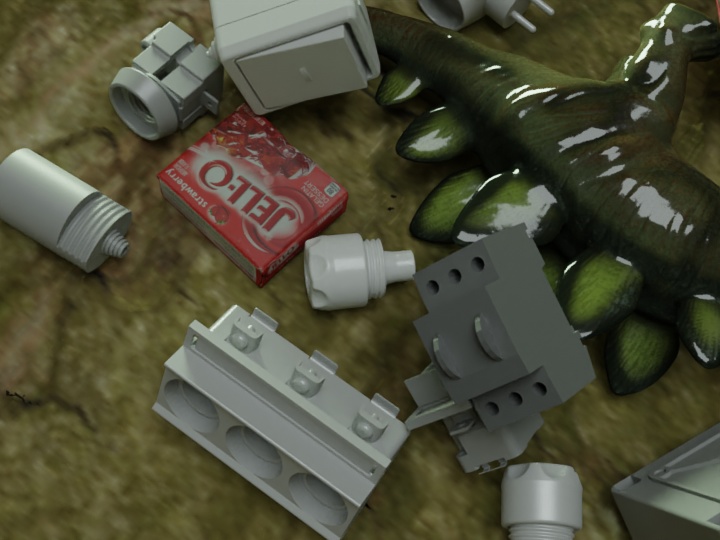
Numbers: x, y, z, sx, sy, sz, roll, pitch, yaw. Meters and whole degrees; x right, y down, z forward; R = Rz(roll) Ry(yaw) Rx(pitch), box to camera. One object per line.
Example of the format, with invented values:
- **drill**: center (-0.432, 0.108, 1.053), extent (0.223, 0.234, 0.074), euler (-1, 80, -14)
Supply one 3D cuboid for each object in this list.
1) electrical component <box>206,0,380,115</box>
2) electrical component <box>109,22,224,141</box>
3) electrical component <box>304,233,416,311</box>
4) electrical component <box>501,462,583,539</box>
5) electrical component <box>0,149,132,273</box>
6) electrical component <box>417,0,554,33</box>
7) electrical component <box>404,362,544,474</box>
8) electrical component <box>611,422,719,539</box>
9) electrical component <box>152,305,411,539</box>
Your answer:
- **electrical component**: center (-0.043, -0.131, 0.620), extent (0.096, 0.061, 0.061), euler (-16, 62, 9)
- **electrical component**: center (-0.118, -0.111, 0.652), extent (0.066, 0.048, 0.055), euler (37, 62, 10)
- **electrical component**: center (0.000, 0.000, 0.617), extent (0.062, 0.043, 0.043), euler (-5, 68, -8)
- **electrical component**: center (0.096, 0.135, 0.570), extent (0.043, 0.043, 0.062), euler (5, 69, -3)
- **electrical component**: center (-0.168, -0.031, 0.615), extent (0.081, 0.043, 0.043), euler (30, 69, 8)
- **electrical component**: center (0.090, -0.185, 0.700), extent (0.079, 0.044, 0.077), euler (42, 71, 12)
- **electrical component**: center (0.064, 0.071, 0.579), extent (0.063, 0.042, 0.081), euler (60, 36, -4)
- **electrical component**: center (0.204, 0.118, 0.547), extent (0.109, 0.109, 0.056), euler (-26, 96, -15)
- **electrical component**: center (-0.040, 0.078, 0.570), extent (0.121, 0.078, 0.063), euler (35, 47, 9)
